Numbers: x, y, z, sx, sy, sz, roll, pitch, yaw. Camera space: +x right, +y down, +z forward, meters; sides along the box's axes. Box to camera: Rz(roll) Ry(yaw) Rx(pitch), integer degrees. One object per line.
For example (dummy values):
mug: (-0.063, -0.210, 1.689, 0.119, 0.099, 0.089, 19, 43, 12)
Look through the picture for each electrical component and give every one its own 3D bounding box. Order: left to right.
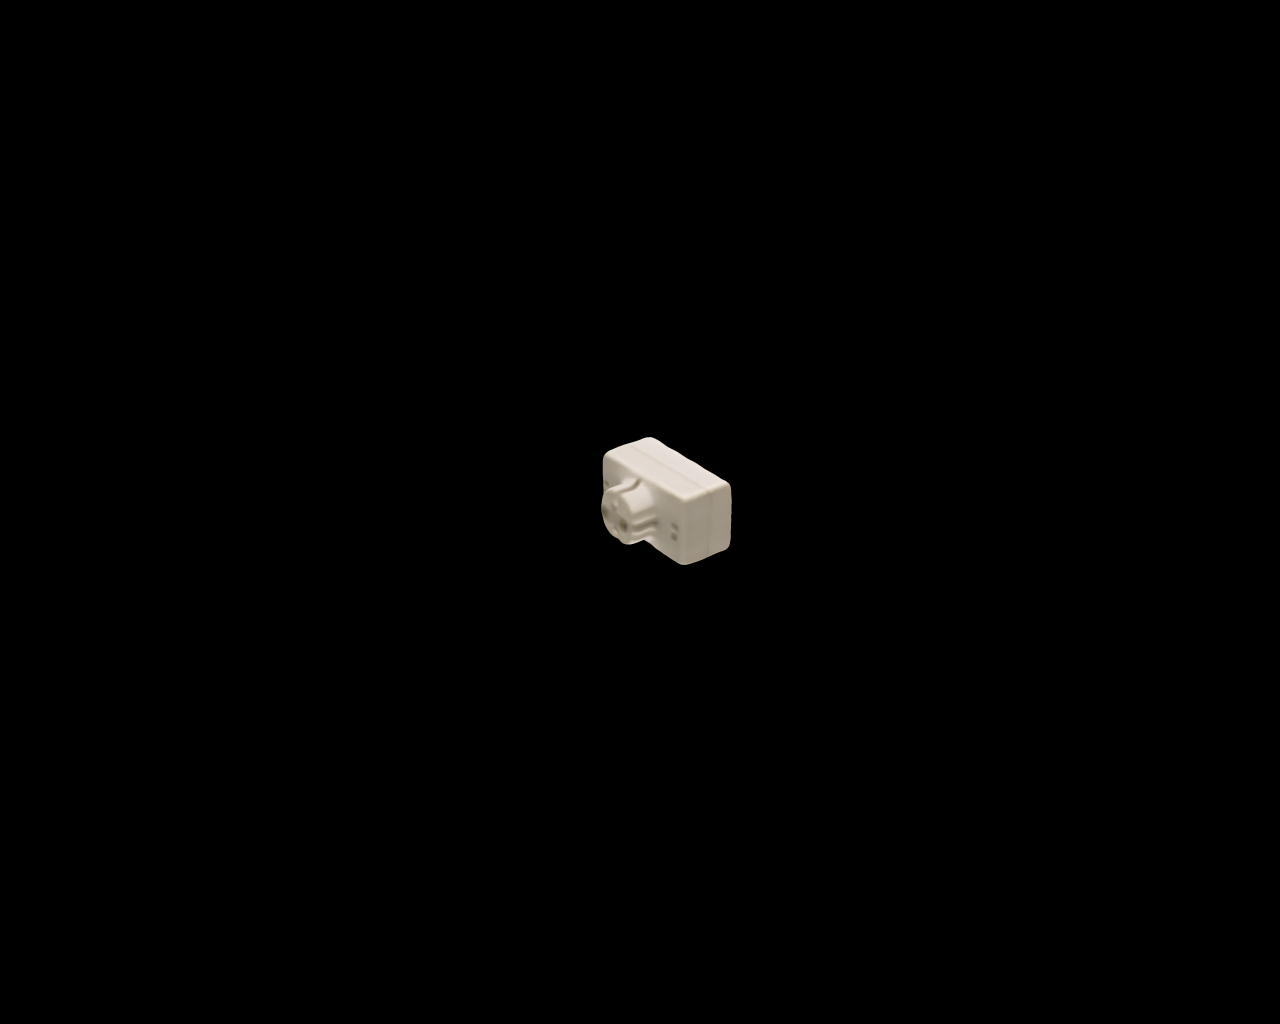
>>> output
electrical component: (0.001, -0.003, 0.650, 0.076, 0.047, 0.083, -20, 35, -31)
